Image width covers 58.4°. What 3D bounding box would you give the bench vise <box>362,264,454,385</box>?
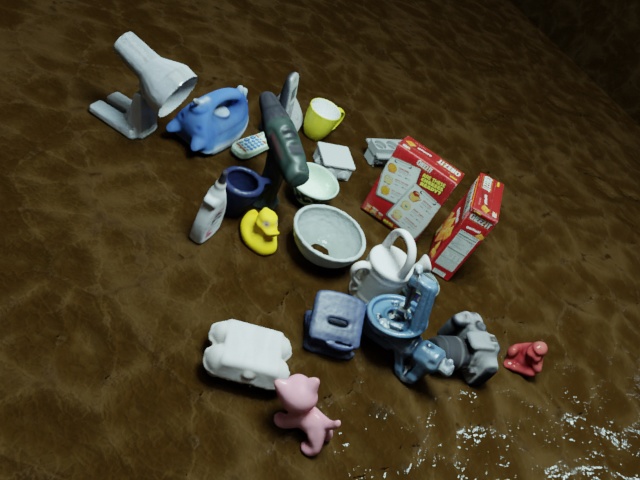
[{"bbox_3d":[0.185,0.154,1.084,0.207,0.219,0.122,33,41,4],"label":"bench vise"}]

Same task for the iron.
[{"bbox_3d":[-0.237,-0.308,1.365,0.118,0.141,0.259,38,42,10],"label":"iron"}]

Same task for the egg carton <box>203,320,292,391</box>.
[{"bbox_3d":[-0.123,0.199,0.981,0.150,0.069,0.107,17,43,-14],"label":"egg carton"}]

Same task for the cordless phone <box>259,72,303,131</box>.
[{"bbox_3d":[-0.075,-0.358,1.471,0.094,0.185,0.147,26,41,-3],"label":"cordless phone"}]

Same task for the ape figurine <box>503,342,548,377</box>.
[{"bbox_3d":[0.452,0.249,1.235,0.076,0.092,0.077,-13,56,-37],"label":"ape figurine"}]

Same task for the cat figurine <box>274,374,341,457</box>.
[{"bbox_3d":[-0.022,0.271,0.929,0.127,0.117,0.067,39,42,11],"label":"cat figurine"}]

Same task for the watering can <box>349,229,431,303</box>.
[{"bbox_3d":[0.147,0.055,1.180,0.173,0.194,0.100,-18,59,-40],"label":"watering can"}]

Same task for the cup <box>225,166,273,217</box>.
[{"bbox_3d":[-0.165,-0.098,1.232,0.118,0.095,0.091,-8,53,-35],"label":"cup"}]

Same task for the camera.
[{"bbox_3d":[0.285,0.213,1.171,0.137,0.100,0.143,7,46,-23],"label":"camera"}]

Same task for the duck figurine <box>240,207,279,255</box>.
[{"bbox_3d":[-0.119,-0.031,1.199,0.078,0.086,0.104,-11,55,-36],"label":"duck figurine"}]

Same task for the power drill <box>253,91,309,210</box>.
[{"bbox_3d":[-0.106,-0.180,1.260,0.076,0.208,0.229,-8,53,-35],"label":"power drill"}]

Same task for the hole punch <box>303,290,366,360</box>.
[{"bbox_3d":[0.030,0.161,1.087,0.109,0.091,0.101,16,43,-15],"label":"hole punch"}]

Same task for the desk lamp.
[{"bbox_3d":[-0.384,-0.326,1.246,0.203,0.213,0.118,32,41,4],"label":"desk lamp"}]

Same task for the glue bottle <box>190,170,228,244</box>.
[{"bbox_3d":[-0.208,-0.071,1.123,0.037,0.173,0.078,31,41,2],"label":"glue bottle"}]

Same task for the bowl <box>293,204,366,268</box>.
[{"bbox_3d":[0.011,0.004,1.245,0.168,0.074,0.167,16,43,-15],"label":"bowl"}]
